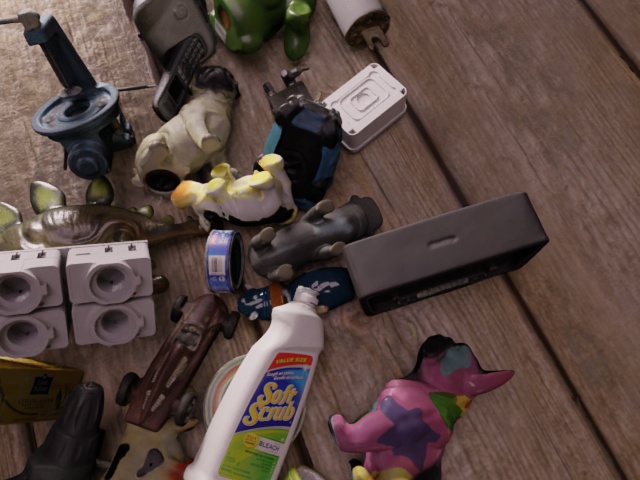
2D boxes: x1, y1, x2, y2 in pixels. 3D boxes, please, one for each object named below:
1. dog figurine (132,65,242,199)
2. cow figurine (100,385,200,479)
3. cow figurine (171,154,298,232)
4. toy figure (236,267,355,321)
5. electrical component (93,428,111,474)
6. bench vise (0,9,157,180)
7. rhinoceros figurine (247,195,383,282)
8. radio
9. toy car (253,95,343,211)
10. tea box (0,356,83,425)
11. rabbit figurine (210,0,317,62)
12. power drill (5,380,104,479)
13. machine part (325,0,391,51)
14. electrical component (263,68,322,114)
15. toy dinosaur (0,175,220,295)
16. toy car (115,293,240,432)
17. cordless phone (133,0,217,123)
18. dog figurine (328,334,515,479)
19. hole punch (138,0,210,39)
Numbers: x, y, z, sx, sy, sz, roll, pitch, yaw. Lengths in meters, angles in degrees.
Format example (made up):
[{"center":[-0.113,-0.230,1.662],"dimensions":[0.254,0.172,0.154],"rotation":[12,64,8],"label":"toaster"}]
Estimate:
[{"center":[-0.202,-0.169,0.810],"dimensions":[0.172,0.121,0.191],"rotation":[-10,55,-1],"label":"dog figurine"},{"center":[-0.213,0.262,0.652],"dimensions":[0.127,0.085,0.195],"rotation":[29,76,9],"label":"cow figurine"},{"center":[-0.117,-0.053,0.740],"dimensions":[0.167,0.098,0.068],"rotation":[-8,40,21],"label":"cow figurine"},{"center":[-0.033,0.076,0.711],"dimensions":[0.155,0.064,0.057],"rotation":[-15,113,5],"label":"toy figure"},{"center":[-0.304,0.266,0.689],"dimensions":[0.094,0.021,0.063],"rotation":[7,71,12],"label":"electrical component"},{"center":[-0.332,-0.207,0.741],"dimensions":[0.129,0.240,0.224],"rotation":[-8,45,8],"label":"bench vise"},{"center":[-0.001,-0.002,0.710],"dimensions":[0.190,0.112,0.073],"rotation":[-25,83,-15],"label":"rhinoceros figurine"},{"center":[0.149,0.023,0.672],"dimensions":[0.230,0.131,0.073],"rotation":[-16,70,0],"label":"radio"},{"center":[-0.021,-0.132,0.755],"dimensions":[0.109,0.161,0.103],"rotation":[22,36,3],"label":"toy car"},{"center":[-0.382,0.178,0.651],"dimensions":[0.098,0.169,0.068],"rotation":[11,78,8],"label":"tea box"},{"center":[-0.072,-0.367,0.849],"dimensions":[0.170,0.121,0.159],"rotation":[-28,62,-20],"label":"rabbit figurine"},{"center":[-0.350,0.270,0.582],"dimensions":[0.086,0.207,0.231],"rotation":[25,107,33],"label":"power drill"},{"center":[0.046,-0.397,0.865],"dimensions":[0.079,0.079,0.243],"rotation":[-22,70,-2],"label":"machine part"},{"center":[-0.039,-0.217,0.826],"dimensions":[0.078,0.045,0.102],"rotation":[-21,69,-3],"label":"electrical component"},{"center":[-0.372,0.017,0.731],"dimensions":[0.471,0.105,0.199],"rotation":[-13,53,-15],"label":"toy dinosaur"},{"center":[-0.170,0.139,0.661],"dimensions":[0.089,0.053,0.202],"rotation":[20,38,4],"label":"toy car"},{"center":[-0.236,-0.285,0.815],"dimensions":[0.089,0.146,0.184],"rotation":[6,66,15],"label":"cordless phone"},{"center":[0.127,0.218,0.619],"dimensions":[0.219,0.108,0.191],"rotation":[-22,68,-5],"label":"dog figurine"},{"center":[-0.254,-0.414,0.900],"dimensions":[0.142,0.092,0.116],"rotation":[-15,73,-3],"label":"hole punch"}]
